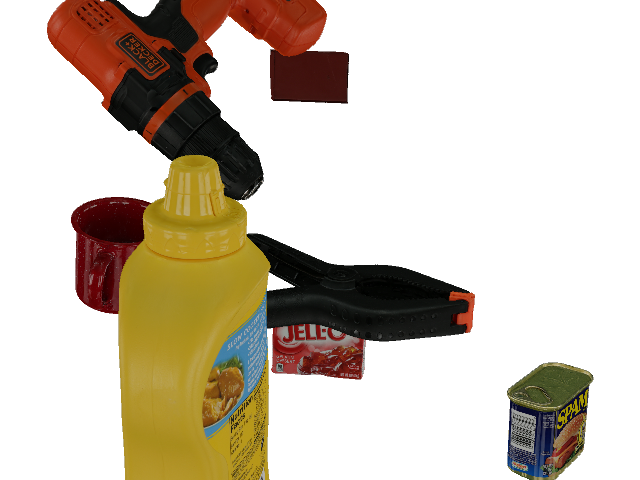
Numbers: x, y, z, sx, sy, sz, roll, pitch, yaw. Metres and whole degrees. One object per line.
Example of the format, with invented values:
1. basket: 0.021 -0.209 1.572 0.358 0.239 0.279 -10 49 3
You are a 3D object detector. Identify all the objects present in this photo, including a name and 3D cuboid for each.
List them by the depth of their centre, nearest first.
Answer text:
1. mustard bottle: -0.051 0.057 0.450 0.058 0.192 0.096 9 25 15
2. power drill: -0.075 -0.134 0.775 0.187 0.184 0.057 -46 0 -41
3. clamp: 0.011 0.037 0.815 0.210 0.036 0.164 4 23 6
4. mug: -0.191 0.021 0.997 0.093 0.081 0.117 10 29 3
5. gelatin box: -0.001 0.092 1.021 0.089 0.073 0.030 4 14 7
6. can of meat: 0.226 0.180 1.060 0.058 0.084 0.101 13 22 35
7. foam brick: -0.012 -0.168 1.090 0.078 0.051 0.053 1 11 -5
